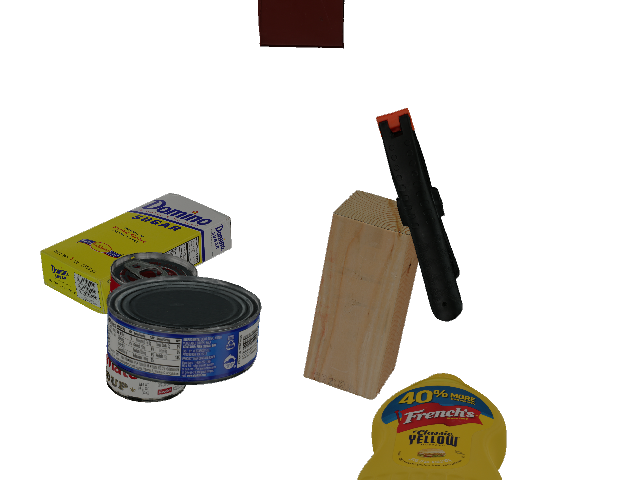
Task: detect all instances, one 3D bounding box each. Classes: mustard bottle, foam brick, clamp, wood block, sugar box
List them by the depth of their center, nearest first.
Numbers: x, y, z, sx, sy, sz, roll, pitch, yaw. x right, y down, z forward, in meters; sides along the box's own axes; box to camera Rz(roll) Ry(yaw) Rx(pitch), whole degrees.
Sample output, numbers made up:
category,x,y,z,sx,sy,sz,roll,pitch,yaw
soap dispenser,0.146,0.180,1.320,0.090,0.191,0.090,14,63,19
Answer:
category,x,y,z,sx,sy,sz,roll,pitch,yaw
mustard bottle,0.083,0.145,0.754,0.096,0.058,0.191,-1,19,11
clamp,0.083,-0.019,0.868,0.039,0.171,0.120,-21,20,5
foam brick,-0.018,-0.204,0.977,0.078,0.051,0.053,0,16,-4
sugar box,-0.183,0.008,1.079,0.093,0.048,0.175,22,38,33
wood block,0.051,0.061,1.209,0.090,0.206,0.090,17,24,15

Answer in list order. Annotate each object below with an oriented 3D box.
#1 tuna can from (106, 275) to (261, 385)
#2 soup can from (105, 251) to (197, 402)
category,x,y,z,sx,sy,sz,roll,pitch,yaw
tuna can,-0.077,0.049,0.597,0.086,0.034,0.086,4,17,-1
soup can,-0.136,0.069,0.853,0.068,0.102,0.068,6,23,-3
